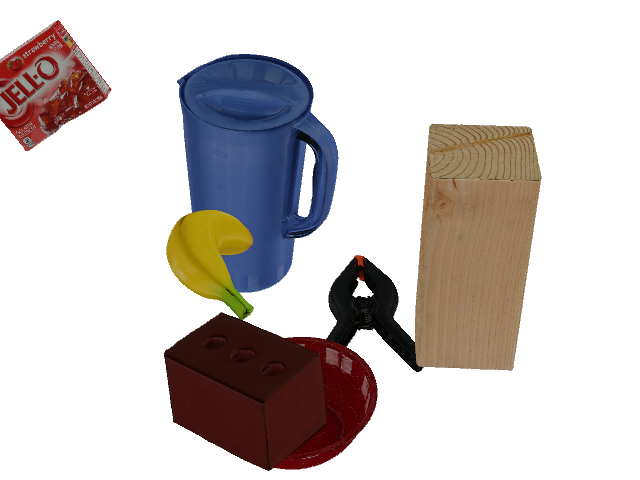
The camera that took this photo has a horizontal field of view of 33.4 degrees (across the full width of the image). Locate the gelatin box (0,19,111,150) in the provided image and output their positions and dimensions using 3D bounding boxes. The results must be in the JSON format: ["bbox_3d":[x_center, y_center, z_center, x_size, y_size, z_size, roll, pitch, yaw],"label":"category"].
[{"bbox_3d":[-0.233,-0.128,0.891,0.089,0.073,0.030,-30,22,12],"label":"gelatin box"}]

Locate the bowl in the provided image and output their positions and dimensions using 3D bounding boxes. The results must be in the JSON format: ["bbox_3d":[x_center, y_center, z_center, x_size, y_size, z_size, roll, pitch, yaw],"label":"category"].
[{"bbox_3d":[-0.024,0.166,1.024,0.162,0.055,0.162,-4,37,3],"label":"bowl"}]

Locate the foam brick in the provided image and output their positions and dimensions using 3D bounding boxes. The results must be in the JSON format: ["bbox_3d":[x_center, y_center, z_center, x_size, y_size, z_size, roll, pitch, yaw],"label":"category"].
[{"bbox_3d":[-0.043,0.086,0.613,0.078,0.051,0.052,19,35,32],"label":"foam brick"}]

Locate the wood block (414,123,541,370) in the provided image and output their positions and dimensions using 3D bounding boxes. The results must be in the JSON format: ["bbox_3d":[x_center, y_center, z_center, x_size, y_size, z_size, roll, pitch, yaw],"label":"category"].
[{"bbox_3d":[0.134,0.009,0.948,0.091,0.206,0.090,2,36,3],"label":"wood block"}]

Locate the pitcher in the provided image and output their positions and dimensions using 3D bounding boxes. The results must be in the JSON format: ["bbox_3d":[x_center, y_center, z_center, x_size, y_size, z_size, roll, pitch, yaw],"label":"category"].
[{"bbox_3d":[-0.070,-0.059,1.122,0.145,0.243,0.149,-7,43,-12],"label":"pitcher"}]

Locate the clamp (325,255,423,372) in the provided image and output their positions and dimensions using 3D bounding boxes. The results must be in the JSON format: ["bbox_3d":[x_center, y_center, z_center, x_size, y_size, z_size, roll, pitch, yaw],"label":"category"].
[{"bbox_3d":[0.059,0.086,1.190,0.120,0.171,0.039,6,-43,3],"label":"clamp"}]

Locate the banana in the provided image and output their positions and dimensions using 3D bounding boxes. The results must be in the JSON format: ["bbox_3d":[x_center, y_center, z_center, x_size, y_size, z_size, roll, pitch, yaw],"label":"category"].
[{"bbox_3d":[-0.083,0.009,0.800,0.037,0.069,0.198,-40,14,9],"label":"banana"}]
